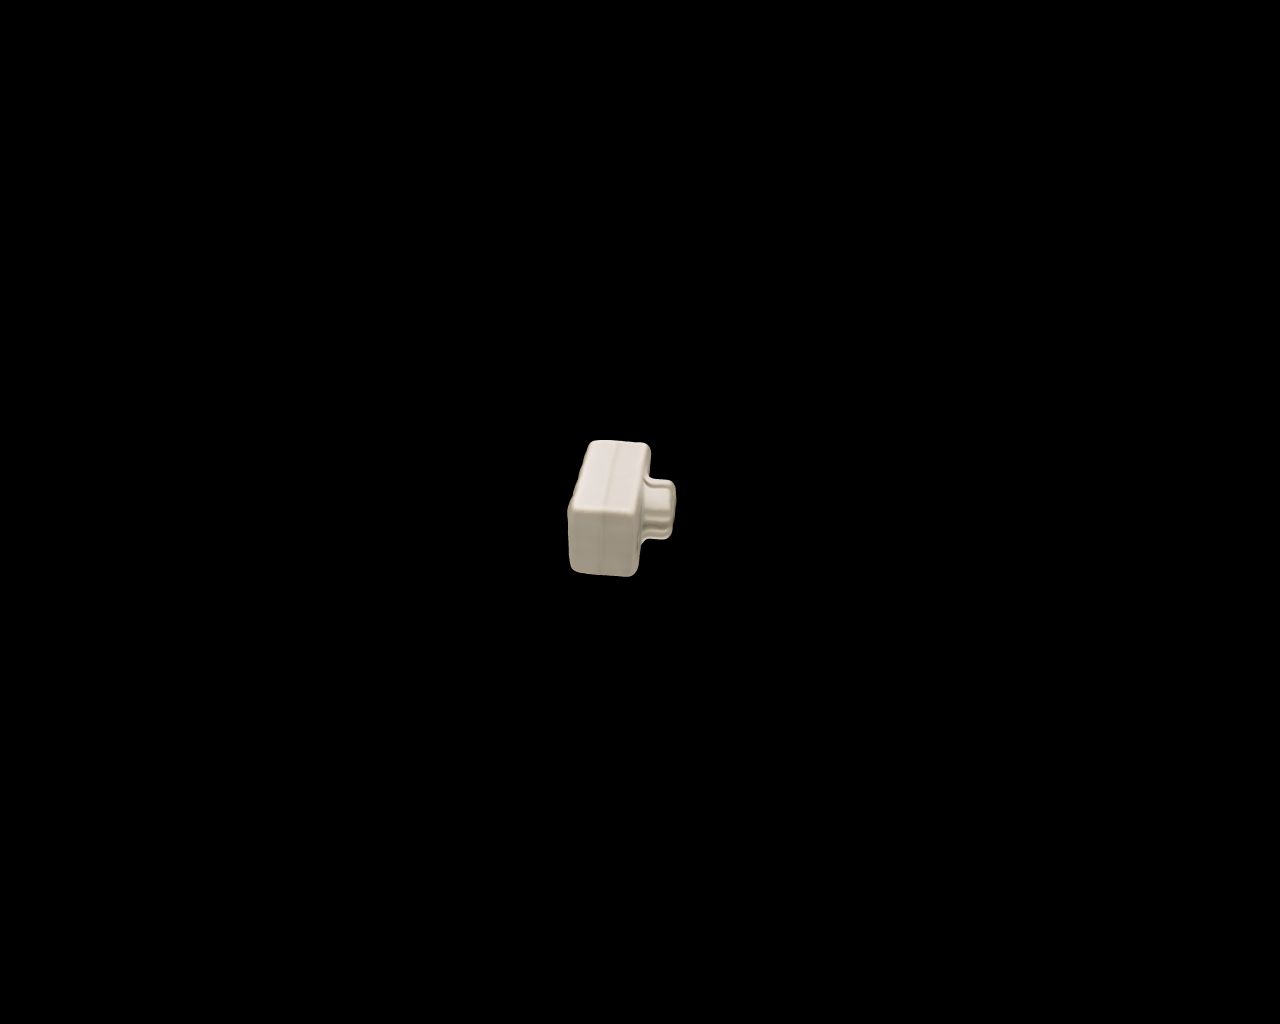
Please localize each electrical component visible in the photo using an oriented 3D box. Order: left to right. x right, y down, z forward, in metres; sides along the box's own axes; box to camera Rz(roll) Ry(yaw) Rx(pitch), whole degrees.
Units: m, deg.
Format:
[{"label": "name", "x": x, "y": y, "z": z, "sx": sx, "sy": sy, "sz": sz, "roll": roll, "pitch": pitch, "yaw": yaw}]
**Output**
[{"label": "electrical component", "x": 0.001, "y": -0.003, "z": 0.650, "sx": 0.076, "sy": 0.047, "sz": 0.083, "roll": 3, "pitch": 34, "yaw": 5}]
